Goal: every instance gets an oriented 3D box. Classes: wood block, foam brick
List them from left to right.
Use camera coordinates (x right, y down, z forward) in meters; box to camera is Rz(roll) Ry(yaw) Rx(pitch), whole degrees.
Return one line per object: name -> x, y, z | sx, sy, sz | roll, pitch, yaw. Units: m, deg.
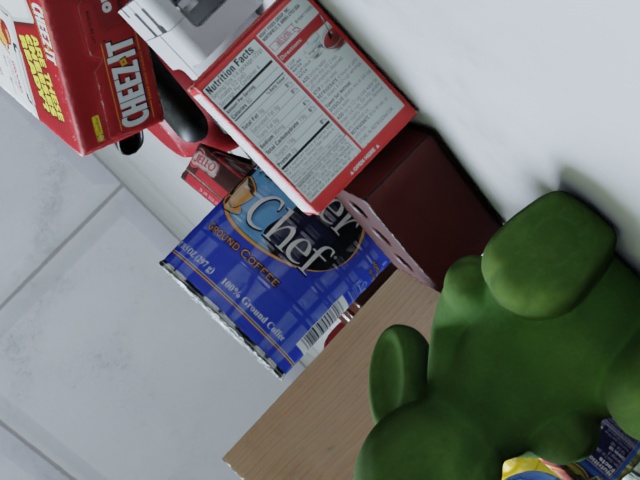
wood block -> 0.041, 0.125, 0.793 | 0.091, 0.206, 0.090 | 38, 170, 33
foam brick -> 0.049, -0.020, 0.568 | 0.078, 0.051, 0.053 | 48, 171, -30

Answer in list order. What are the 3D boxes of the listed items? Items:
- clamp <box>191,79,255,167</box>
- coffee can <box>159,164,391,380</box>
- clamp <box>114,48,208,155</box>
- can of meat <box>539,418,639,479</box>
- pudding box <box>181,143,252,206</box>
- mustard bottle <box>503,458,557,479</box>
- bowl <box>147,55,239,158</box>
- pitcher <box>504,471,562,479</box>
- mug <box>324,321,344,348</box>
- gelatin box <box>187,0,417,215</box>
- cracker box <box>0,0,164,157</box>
clamp -> -0.068, -0.105, 0.750 | 0.165, 0.036, 0.210 | 51, 178, 17
coffee can -> -0.012, -0.001, 0.645 | 0.103, 0.140, 0.103 | 42, 172, 7
clamp -> -0.154, -0.139, 0.807 | 0.120, 0.039, 0.171 | -18, 101, 50
can of meat -> 0.165, 0.124, 0.726 | 0.084, 0.057, 0.102 | 41, 172, 2
pudding box -> -0.046, -0.033, 0.872 | 0.090, 0.039, 0.113 | 40, -168, 32
mustard bottle -> 0.221, 0.232, 0.919 | 0.191, 0.058, 0.096 | 39, 178, -11
bowl -> -0.127, -0.120, 0.897 | 0.162, 0.055, 0.162 | 43, 172, 8
pitcher -> 0.206, 0.245, 0.712 | 0.242, 0.145, 0.149 | 32, 152, -20
mug -> 0.060, 0.113, 1.099 | 0.081, 0.093, 0.117 | 55, -152, -15
gelatin box -> -0.009, -0.068, 0.527 | 0.089, 0.073, 0.030 | 45, 172, -12
cracker box -> -0.194, -0.174, 0.720 | 0.214, 0.072, 0.164 | 35, 143, 45
